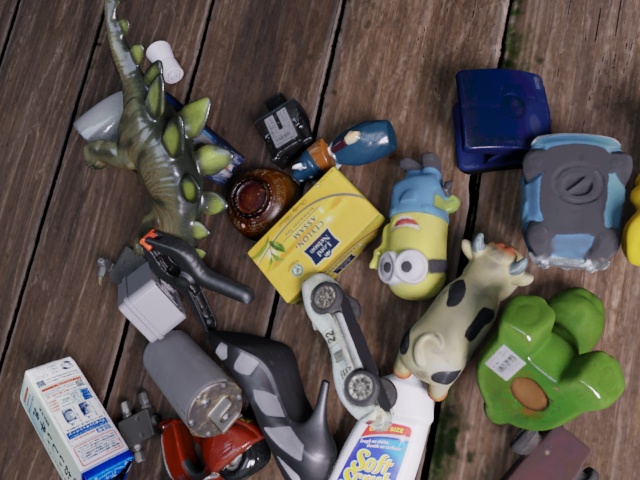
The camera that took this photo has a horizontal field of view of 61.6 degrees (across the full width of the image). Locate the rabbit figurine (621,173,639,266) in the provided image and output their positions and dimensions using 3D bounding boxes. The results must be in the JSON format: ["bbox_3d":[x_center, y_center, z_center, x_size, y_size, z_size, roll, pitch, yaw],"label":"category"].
[{"bbox_3d":[0.380,-0.053,0.536,0.122,0.162,0.173,10,104,25],"label":"rabbit figurine"}]

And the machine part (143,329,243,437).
[{"bbox_3d":[-0.174,0.186,0.716,0.243,0.079,0.079,25,88,51],"label":"machine part"}]

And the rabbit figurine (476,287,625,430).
[{"bbox_3d":[0.249,0.123,0.565,0.121,0.170,0.159,35,134,27],"label":"rabbit figurine"}]

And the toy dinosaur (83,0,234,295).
[{"bbox_3d":[-0.231,-0.135,0.763,0.199,0.105,0.471,-22,96,34],"label":"toy dinosaur"}]

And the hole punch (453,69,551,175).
[{"bbox_3d":[0.222,-0.149,0.661,0.116,0.092,0.142,-7,72,17],"label":"hole punch"}]

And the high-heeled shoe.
[{"bbox_3d":[-0.074,0.215,0.703,0.249,0.086,0.145,16,95,41],"label":"high-heeled shoe"}]

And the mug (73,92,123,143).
[{"bbox_3d":[-0.341,-0.193,0.903,0.107,0.080,0.110,-46,60,-3],"label":"mug"}]

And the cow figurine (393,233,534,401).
[{"bbox_3d":[0.164,0.076,0.607,0.086,0.127,0.195,36,68,22],"label":"cow figurine"}]

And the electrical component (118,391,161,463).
[{"bbox_3d":[-0.266,0.278,0.799,0.063,0.021,0.094,-28,69,14],"label":"electrical component"}]

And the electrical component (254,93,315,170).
[{"bbox_3d":[-0.054,-0.173,0.799,0.075,0.047,0.119,-25,72,15],"label":"electrical component"}]

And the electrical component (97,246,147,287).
[{"bbox_3d":[-0.305,0.053,0.852,0.102,0.045,0.078,35,94,24],"label":"electrical component"}]

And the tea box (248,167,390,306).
[{"bbox_3d":[-0.001,-0.002,0.728,0.169,0.068,0.098,-46,66,6],"label":"tea box"}]

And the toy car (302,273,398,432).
[{"bbox_3d":[0.033,0.129,0.638,0.056,0.073,0.202,-31,58,14],"label":"toy car"}]

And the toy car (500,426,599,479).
[{"bbox_3d":[0.213,0.287,0.585,0.089,0.053,0.202,37,97,20],"label":"toy car"}]

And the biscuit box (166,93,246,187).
[{"bbox_3d":[-0.211,-0.169,0.854,0.203,0.062,0.059,42,96,25],"label":"biscuit box"}]

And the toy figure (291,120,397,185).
[{"bbox_3d":[0.029,-0.120,0.746,0.155,0.064,0.058,-16,37,23],"label":"toy figure"}]

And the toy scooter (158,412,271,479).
[{"bbox_3d":[-0.158,0.280,0.728,0.184,0.075,0.135,-41,65,14],"label":"toy scooter"}]

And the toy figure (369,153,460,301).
[{"bbox_3d":[0.126,-0.014,0.672,0.082,0.089,0.180,-24,52,61],"label":"toy figure"}]

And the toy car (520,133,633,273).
[{"bbox_3d":[0.280,-0.032,0.600,0.109,0.102,0.161,3,69,20],"label":"toy car"}]
